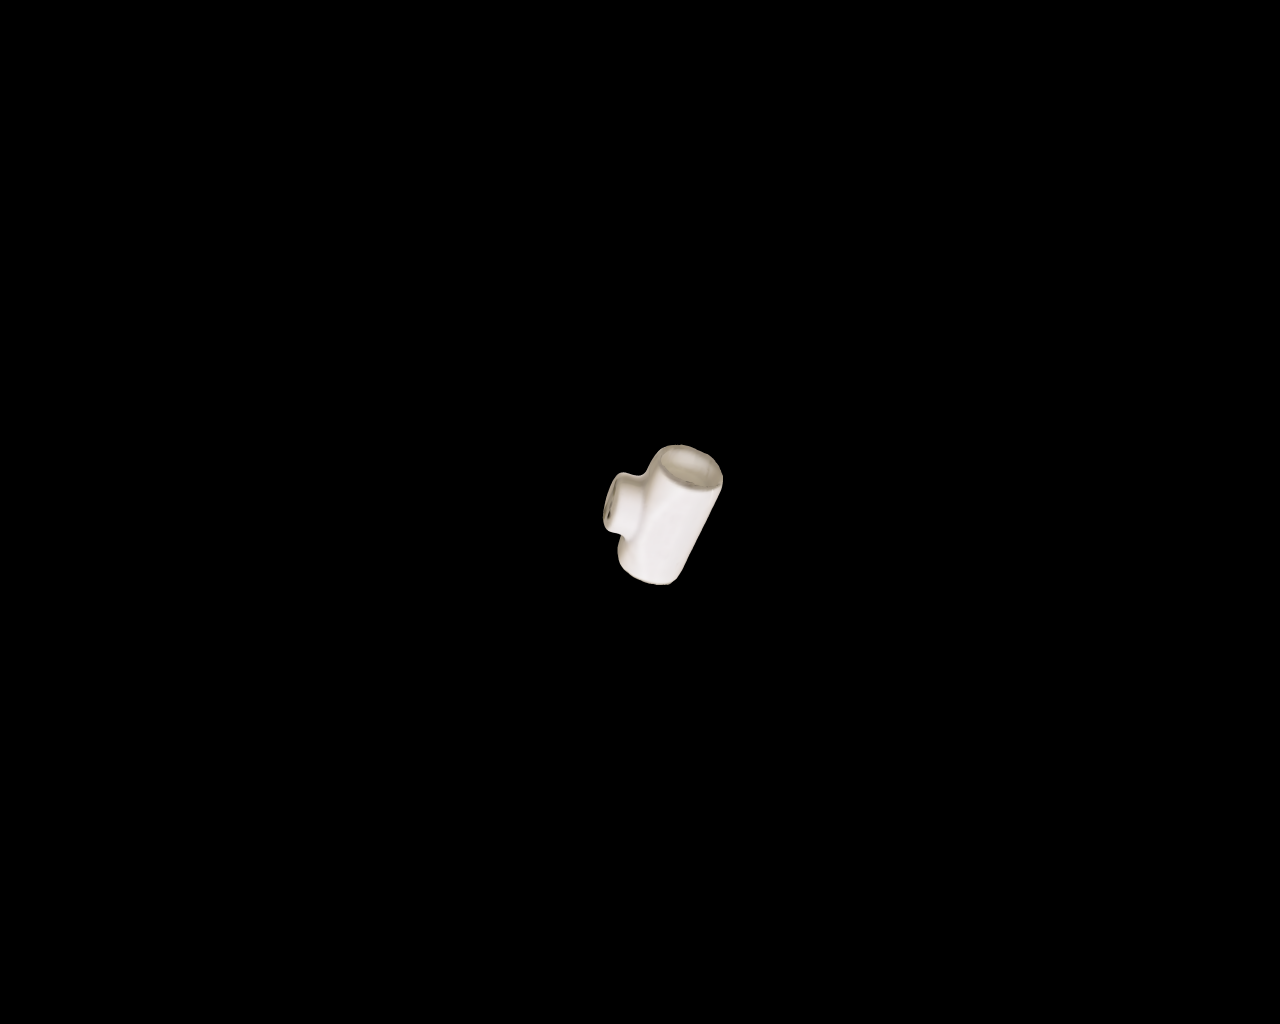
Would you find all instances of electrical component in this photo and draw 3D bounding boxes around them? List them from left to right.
[{"bbox_3d":[0.001,-0.003,0.650,0.079,0.077,0.044,15,36,-11],"label":"electrical component"}]
